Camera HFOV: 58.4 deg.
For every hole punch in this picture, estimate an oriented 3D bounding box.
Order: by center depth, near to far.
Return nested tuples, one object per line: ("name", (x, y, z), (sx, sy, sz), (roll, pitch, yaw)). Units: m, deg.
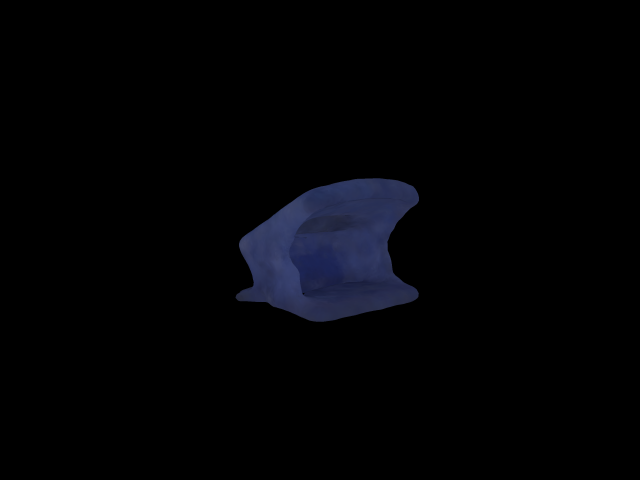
("hole punch", (0.004, 0.001, 0.400), (0.109, 0.091, 0.100), (-7, 11, -39))
